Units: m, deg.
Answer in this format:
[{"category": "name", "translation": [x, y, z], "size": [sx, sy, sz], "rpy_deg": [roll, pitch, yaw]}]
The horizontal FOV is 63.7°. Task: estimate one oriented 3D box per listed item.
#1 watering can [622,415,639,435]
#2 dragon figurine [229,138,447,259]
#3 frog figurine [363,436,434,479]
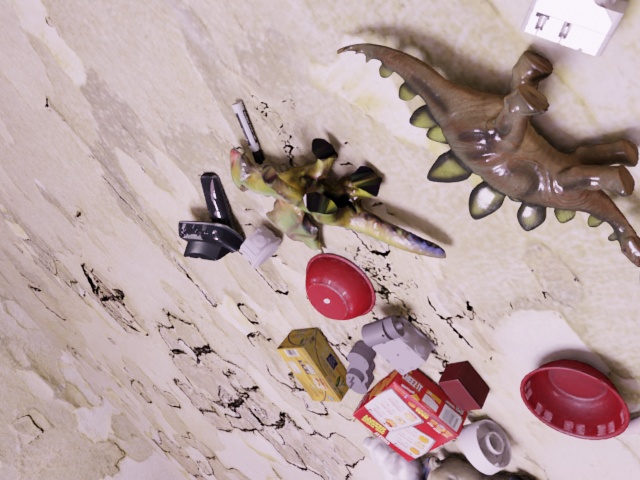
[{"category": "watering can", "translation": [0.532, 0.215, 0.696], "size": [0.106, 0.223, 0.344], "rpy_deg": [-43, 14, -33]}, {"category": "dragon figurine", "translation": [0.003, -0.046, 0.917], "size": [0.410, 0.124, 0.239], "rpy_deg": [36, -24, 0]}, {"category": "frog figurine", "translation": [0.170, 0.528, 1.212], "size": [0.160, 0.125, 0.135], "rpy_deg": [21, -21, 8]}]
